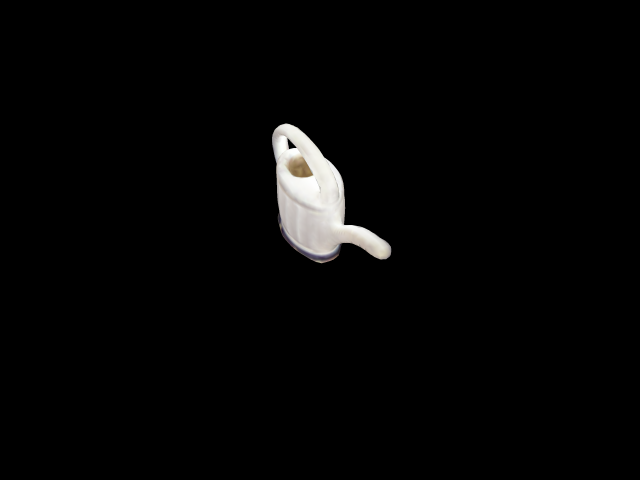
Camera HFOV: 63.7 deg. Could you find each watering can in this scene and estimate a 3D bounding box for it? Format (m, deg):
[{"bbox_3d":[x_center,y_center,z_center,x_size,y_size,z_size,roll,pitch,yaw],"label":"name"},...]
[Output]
[{"bbox_3d":[0.003,-0.043,0.850,0.104,0.354,0.219,-22,-37,-17],"label":"watering can"}]
